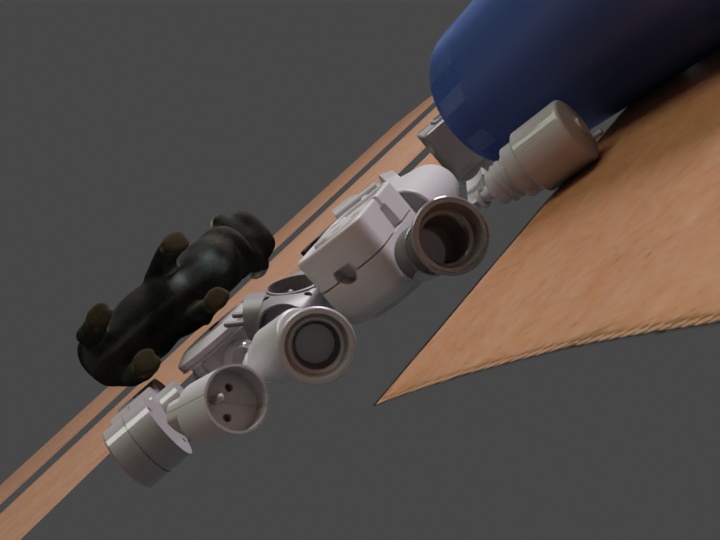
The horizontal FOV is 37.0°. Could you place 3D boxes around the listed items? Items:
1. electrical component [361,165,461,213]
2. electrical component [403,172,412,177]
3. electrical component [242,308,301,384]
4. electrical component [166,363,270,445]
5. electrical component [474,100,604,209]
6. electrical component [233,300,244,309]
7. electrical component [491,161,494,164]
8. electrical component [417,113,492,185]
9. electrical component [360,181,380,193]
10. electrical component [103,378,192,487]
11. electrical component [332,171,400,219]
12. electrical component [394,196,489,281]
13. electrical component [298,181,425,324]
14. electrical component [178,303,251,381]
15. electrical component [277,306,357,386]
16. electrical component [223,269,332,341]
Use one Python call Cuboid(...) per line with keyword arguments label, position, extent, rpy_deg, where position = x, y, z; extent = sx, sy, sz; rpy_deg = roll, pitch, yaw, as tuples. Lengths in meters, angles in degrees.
Cuboid(label="electrical component", position=(0.026, -0.041, 0.765), extent=(0.079, 0.043, 0.077), rpy_deg=(-15, 13, 21))
Cuboid(label="electrical component", position=(0.057, -0.073, 0.954), extent=(0.035, 0.035, 0.061), rpy_deg=(-35, -1, 40))
Cuboid(label="electrical component", position=(-0.053, 0.055, 0.700), extent=(0.078, 0.040, 0.040), rpy_deg=(-36, 8, 44))
Cuboid(label="electrical component", position=(-0.094, 0.089, 0.689), extent=(0.043, 0.043, 0.081), rpy_deg=(-45, 8, -32))
Cuboid(label="electrical component", position=(0.098, -0.061, 0.607), extent=(0.078, 0.040, 0.040), rpy_deg=(-37, 7, 29))
Cuboid(label="electrical component", position=(-0.091, 0.049, 0.927), extent=(0.040, 0.046, 0.040), rpy_deg=(-40, 7, 6))
Cuboid(label="electrical component", position=(0.124, -0.123, 0.794), extent=(0.089, 0.055, 0.050), rpy_deg=(-41, 7, -6))
Cuboid(label="electrical component", position=(0.108, -0.131, 0.936), extent=(0.109, 0.056, 0.108), rpy_deg=(-40, 6, 5))
Cuboid(label="electrical component", position=(0.027, -0.067, 1.030), extent=(0.079, 0.044, 0.077), rpy_deg=(-40, 7, 2))
Cuboid(label="electrical component", position=(-0.141, 0.108, 0.800), extent=(0.074, 0.052, 0.138), rpy_deg=(-41, 6, -3))
Cuboid(label="electrical component", position=(0.018, -0.040, 0.833), extent=(0.057, 0.058, 0.078), rpy_deg=(-38, -11, 0))
Cuboid(label="electrical component", position=(0.043, -0.014, 0.612), extent=(0.044, 0.044, 0.065), rpy_deg=(-42, 2, -14))
Cuboid(label="electrical component", position=(0.009, -0.009, 0.683), extent=(0.054, 0.059, 0.095), rpy_deg=(-37, 7, 25))
Cuboid(label="electrical component", position=(-0.100, 0.065, 0.852), extent=(0.080, 0.051, 0.080), rpy_deg=(-40, 6, 5))
Cuboid(label="electrical component", position=(-0.026, 0.043, 0.627), extent=(0.044, 0.044, 0.065), rpy_deg=(-41, 2, -4))
Cuboid(label="electrical component", position=(-0.061, 0.033, 0.795), extent=(0.079, 0.044, 0.077), rpy_deg=(-7, 17, 15))
